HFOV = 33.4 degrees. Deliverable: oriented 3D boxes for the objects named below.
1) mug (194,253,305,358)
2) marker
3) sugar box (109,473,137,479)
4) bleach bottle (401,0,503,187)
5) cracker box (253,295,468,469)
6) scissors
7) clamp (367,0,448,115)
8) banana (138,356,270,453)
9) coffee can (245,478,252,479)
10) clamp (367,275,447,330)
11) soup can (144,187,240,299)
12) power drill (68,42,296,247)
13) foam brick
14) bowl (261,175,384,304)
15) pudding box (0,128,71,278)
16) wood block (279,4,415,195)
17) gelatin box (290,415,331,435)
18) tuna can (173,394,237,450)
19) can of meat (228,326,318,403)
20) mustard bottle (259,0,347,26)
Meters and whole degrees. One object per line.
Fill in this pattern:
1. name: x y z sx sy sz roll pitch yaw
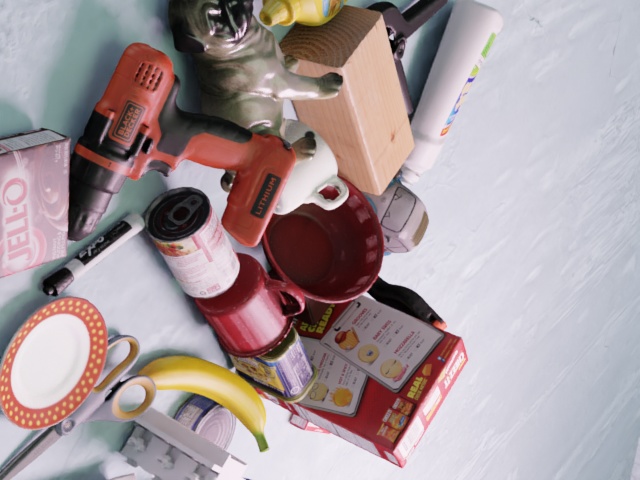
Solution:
1. mug: -0.074 0.067 1.150 0.081 0.117 0.093 60 32 -47
2. marker: -0.209 0.014 0.987 0.121 0.020 0.020 -43 141 -37
3. sugar box: -0.238 0.292 1.044 0.176 0.048 0.093 4 61 -60
4. bleach bottle: 0.163 -0.191 1.418 0.251 0.068 0.102 -67 170 6
5. cracker box: 0.047 0.158 1.298 0.164 0.214 0.072 -56 149 -21
6. scissors: -0.231 0.184 1.039 0.096 0.016 0.201 49 63 -34
7. clamp: 0.084 -0.227 1.297 0.209 0.036 0.165 -15 122 -56
8. banana: -0.120 0.165 1.168 0.037 0.069 0.197 -37 128 23
9. coffee can: -0.127 0.335 1.236 0.140 0.103 0.103 9 101 -60
10. clamp: 0.084 0.074 1.365 0.039 0.172 0.120 -47 134 -28
11. soup can: -0.126 0.004 1.068 0.068 0.069 0.102 -54 147 -24
12. power drill: -0.128 -0.060 0.960 0.187 0.057 0.184 23 97 -30
13. foam brick: -0.021 0.055 1.286 0.051 0.053 0.078 -51 146 -29
14. bowl: -0.008 0.002 1.222 0.161 0.055 0.162 12 66 -27
15. pudding box: -0.251 -0.029 0.873 0.089 0.039 0.113 -23 127 -49
16. wood block: 0.033 -0.157 1.205 0.090 0.090 0.206 -54 147 -26
17. gelatin box: 0.002 0.215 1.445 0.073 0.030 0.089 25 87 -59
18. tuna can: -0.134 0.219 1.222 0.086 0.034 0.086 -36 136 -44
19. can of meat: -0.061 0.129 1.219 0.057 0.102 0.084 -51 144 -26
20. mustard bottle: 0.000 -0.279 1.107 0.191 0.058 0.096 -48 143 -32
